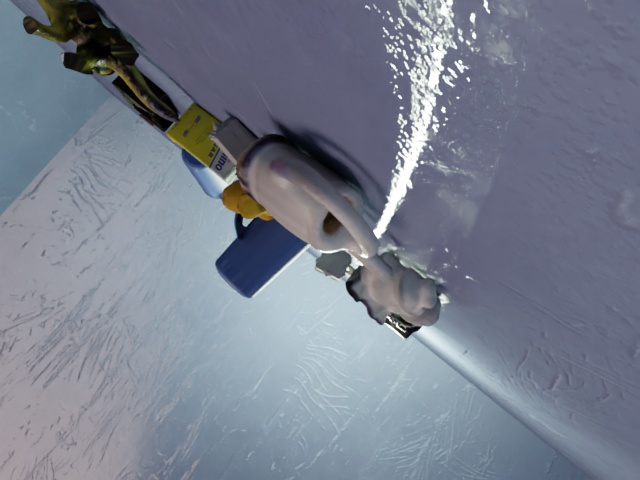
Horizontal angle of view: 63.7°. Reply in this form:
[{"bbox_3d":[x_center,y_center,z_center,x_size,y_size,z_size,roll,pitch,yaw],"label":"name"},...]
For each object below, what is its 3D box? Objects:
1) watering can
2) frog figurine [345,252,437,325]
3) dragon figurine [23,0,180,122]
[{"bbox_3d":[0.002,-0.039,0.767,0.227,0.104,0.342,38,175,26],"label":"watering can"},{"bbox_3d":[0.150,0.084,0.972,0.157,0.124,0.137,-25,93,39],"label":"frog figurine"},{"bbox_3d":[-0.450,-0.409,1.037,0.403,0.122,0.248,46,-171,-40],"label":"dragon figurine"}]
